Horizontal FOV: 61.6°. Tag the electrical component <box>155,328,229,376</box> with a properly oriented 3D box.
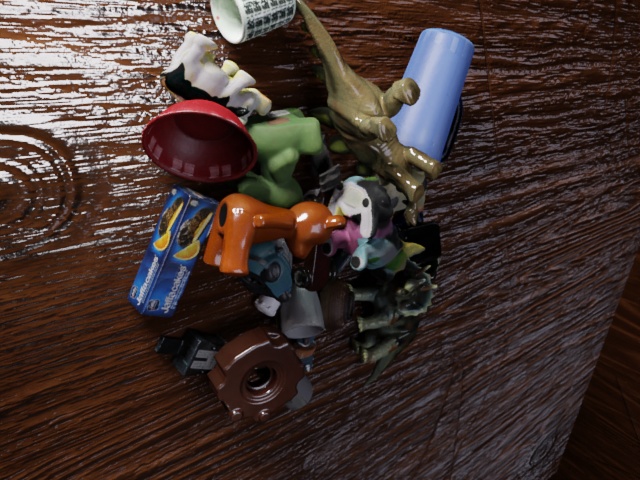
[{"bbox_3d":[-0.226,0.197,0.950,0.119,0.048,0.074,26,92,-49],"label":"electrical component"}]

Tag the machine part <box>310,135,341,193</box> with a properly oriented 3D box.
[{"bbox_3d":[0.004,-0.132,0.928,0.039,0.139,0.084,-6,123,-10],"label":"machine part"}]

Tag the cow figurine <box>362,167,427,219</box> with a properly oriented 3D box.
[{"bbox_3d":[0.142,-0.108,1.102,0.195,0.086,0.127,-15,127,-35],"label":"cow figurine"}]

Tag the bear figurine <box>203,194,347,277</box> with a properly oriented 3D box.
[{"bbox_3d":[-0.066,-0.005,0.837,0.196,0.120,0.131,11,93,-32],"label":"bear figurine"}]

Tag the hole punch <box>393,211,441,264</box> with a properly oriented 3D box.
[{"bbox_3d":[0.206,-0.009,1.229,0.116,0.092,0.142,-15,129,-4],"label":"hole punch"}]

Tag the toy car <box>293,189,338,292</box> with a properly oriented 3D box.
[{"bbox_3d":[-0.002,-0.003,0.980,0.089,0.053,0.202,-9,112,-42],"label":"toy car"}]

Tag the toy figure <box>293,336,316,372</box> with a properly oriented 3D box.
[{"bbox_3d":[-0.031,0.204,1.127,0.064,0.058,0.154,-25,127,-58],"label":"toy figure"}]

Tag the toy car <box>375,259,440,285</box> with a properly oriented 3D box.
[{"bbox_3d":[0.217,0.085,1.298,0.202,0.056,0.073,-31,123,-29],"label":"toy car"}]

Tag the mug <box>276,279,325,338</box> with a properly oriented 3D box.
[{"bbox_3d":[-0.045,0.134,1.054,0.080,0.109,0.107,16,58,-38],"label":"mug"}]

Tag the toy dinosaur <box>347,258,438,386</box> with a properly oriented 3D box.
[{"bbox_3d":[0.165,0.184,1.215,0.192,0.131,0.404,-13,137,-5],"label":"toy dinosaur"}]

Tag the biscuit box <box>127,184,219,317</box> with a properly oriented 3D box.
[{"bbox_3d":[-0.230,0.019,0.838,0.059,0.063,0.202,17,99,-46],"label":"biscuit box"}]

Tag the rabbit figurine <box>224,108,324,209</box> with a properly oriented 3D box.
[{"bbox_3d":[-0.071,-0.111,0.873,0.159,0.121,0.170,-20,123,-27],"label":"rabbit figurine"}]

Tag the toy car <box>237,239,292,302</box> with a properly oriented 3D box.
[{"bbox_3d":[-0.093,0.036,0.950,0.103,0.109,0.161,-64,149,-21],"label":"toy car"}]

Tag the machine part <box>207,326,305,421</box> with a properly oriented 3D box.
[{"bbox_3d":[-0.113,0.247,0.982,0.179,0.056,0.179,-11,114,-25],"label":"machine part"}]

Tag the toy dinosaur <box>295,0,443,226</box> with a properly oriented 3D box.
[{"bbox_3d":[0.069,-0.205,0.892,0.105,0.199,0.470,-44,126,-22],"label":"toy dinosaur"}]

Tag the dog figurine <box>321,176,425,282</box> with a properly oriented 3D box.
[{"bbox_3d":[0.110,-0.015,0.980,0.219,0.109,0.191,1,103,-50],"label":"dog figurine"}]

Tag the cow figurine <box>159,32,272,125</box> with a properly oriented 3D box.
[{"bbox_3d":[-0.147,-0.215,0.784,0.098,0.068,0.167,-53,134,1],"label":"cow figurine"}]

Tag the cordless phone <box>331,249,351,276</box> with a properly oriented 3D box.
[{"bbox_3d":[0.080,0.029,1.122,0.146,0.089,0.184,-55,141,-5],"label":"cordless phone"}]

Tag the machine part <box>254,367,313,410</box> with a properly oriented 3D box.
[{"bbox_3d":[-0.078,0.280,1.111,0.079,0.079,0.242,-43,135,-17],"label":"machine part"}]
